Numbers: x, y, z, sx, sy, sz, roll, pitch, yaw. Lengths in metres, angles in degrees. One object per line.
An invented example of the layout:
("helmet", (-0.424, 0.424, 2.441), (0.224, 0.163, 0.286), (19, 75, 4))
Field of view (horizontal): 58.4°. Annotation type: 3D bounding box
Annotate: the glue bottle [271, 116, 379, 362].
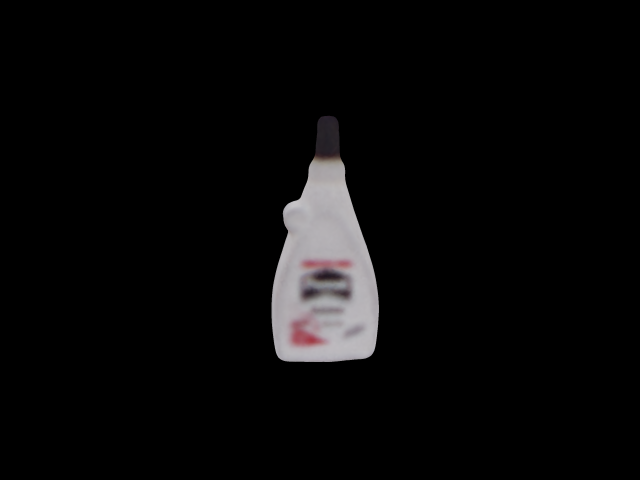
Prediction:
("glue bottle", (0.004, 0.001, 0.400), (0.078, 0.173, 0.037), (-2, 18, -7))
